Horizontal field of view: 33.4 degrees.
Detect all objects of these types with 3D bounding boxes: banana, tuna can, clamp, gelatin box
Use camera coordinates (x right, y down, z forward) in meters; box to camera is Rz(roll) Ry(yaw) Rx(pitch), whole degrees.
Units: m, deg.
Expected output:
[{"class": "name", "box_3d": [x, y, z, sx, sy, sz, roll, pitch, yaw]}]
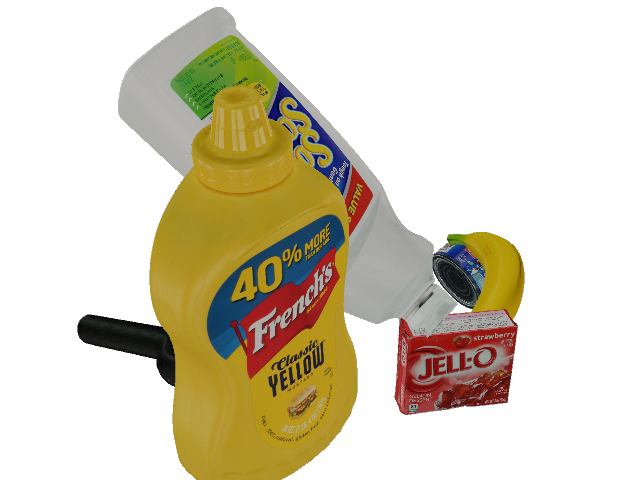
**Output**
[{"class": "banana", "box_3d": [0.163, 0.042, 1.023, 0.070, 0.037, 0.197, -25, 25, 16]}, {"class": "tuna can", "box_3d": [0.174, 0.041, 1.290, 0.033, 0.086, 0.086, -38, 14, -18]}, {"class": "clamp", "box_3d": [-0.092, 0.087, 0.897, 0.164, 0.036, 0.210, -9, 16, -32]}, {"class": "gelatin box", "box_3d": [0.104, 0.094, 0.826, 0.089, 0.073, 0.030, -5, 29, -11]}]

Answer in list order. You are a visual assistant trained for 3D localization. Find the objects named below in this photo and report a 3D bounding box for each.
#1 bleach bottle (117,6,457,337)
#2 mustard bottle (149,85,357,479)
[{"class": "bleach bottle", "box_3d": [-0.011, -0.037, 0.690, 0.102, 0.251, 0.068, -42, -11, -31]}, {"class": "mustard bottle", "box_3d": [-0.028, 0.020, 0.470, 0.096, 0.192, 0.058, -30, 44, -31]}]
